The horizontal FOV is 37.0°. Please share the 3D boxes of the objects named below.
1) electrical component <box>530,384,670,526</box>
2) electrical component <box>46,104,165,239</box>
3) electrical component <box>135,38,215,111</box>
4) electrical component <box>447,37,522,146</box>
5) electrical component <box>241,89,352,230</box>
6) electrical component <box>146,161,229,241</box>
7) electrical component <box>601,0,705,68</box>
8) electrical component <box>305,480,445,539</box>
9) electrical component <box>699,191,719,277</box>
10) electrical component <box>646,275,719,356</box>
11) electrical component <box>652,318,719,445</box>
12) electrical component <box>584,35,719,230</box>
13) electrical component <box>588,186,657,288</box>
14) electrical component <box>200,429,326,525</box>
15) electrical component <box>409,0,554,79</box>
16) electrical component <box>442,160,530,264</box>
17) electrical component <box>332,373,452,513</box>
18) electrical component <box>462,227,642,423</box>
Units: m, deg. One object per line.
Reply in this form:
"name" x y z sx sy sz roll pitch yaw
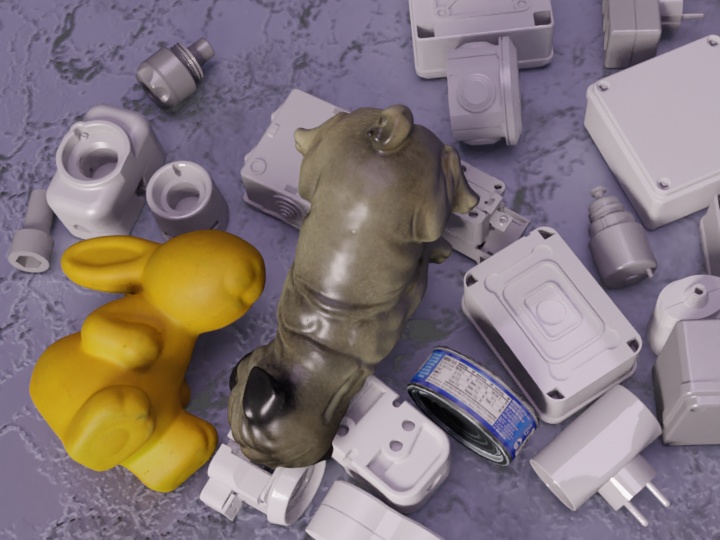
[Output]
"electrical component" 0.165 0.128 0.697 0.077 0.044 0.079 -40 74 -7
"electrical component" -0.194 -0.075 0.820 0.054 0.059 0.095 16 69 13
"electrical component" -0.145 -0.161 0.862 0.062 0.043 0.043 -41 68 -13
"electrical component" 0.094 -0.132 0.804 0.051 0.080 0.080 -4 65 10
"electrical component" -0.032 -0.078 0.807 0.100 0.048 0.099 26 71 12
"electrical component" -0.130 -0.050 0.808 0.055 0.047 0.055 -2 66 5
"electrical component" 0.230 -0.205 0.839 0.076 0.047 0.083 0 66 7
"electrical component" 0.024 0.198 0.677 0.138 0.052 0.073 27 71 17
"electrical component" 0.297 0.001 0.734 0.109 0.056 0.108 -3 66 5
"electrical component" 0.218 0.029 0.716 0.043 0.081 0.043 -2 66 5
"electrical component" 0.247 0.071 0.678 0.109 0.108 0.056 -2 68 5
"electrical component" 0.236 -0.101 0.787 0.109 0.056 0.108 -23 66 -4
"electrical component" 0.182 -0.024 0.766 0.040 0.040 0.078 -15 65 0
"electrical component" -0.060 0.133 0.714 0.057 0.058 0.078 25 70 19
"electrical component" 0.093 -0.214 0.853 0.109 0.056 0.108 -5 65 4
"electrical component" 0.078 -0.043 0.774 0.081 0.063 0.042 29 71 18
"electrical component" 0.013 0.113 0.713 0.095 0.059 0.053 37 75 20
"electrical component" 0.129 0.039 0.735 0.078 0.057 0.113 -31 66 -8
